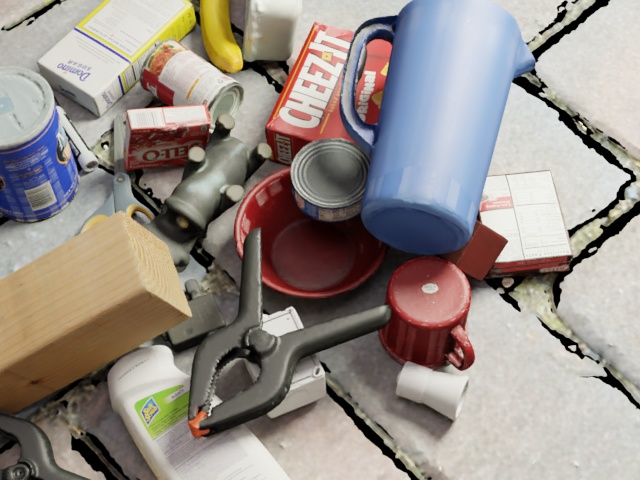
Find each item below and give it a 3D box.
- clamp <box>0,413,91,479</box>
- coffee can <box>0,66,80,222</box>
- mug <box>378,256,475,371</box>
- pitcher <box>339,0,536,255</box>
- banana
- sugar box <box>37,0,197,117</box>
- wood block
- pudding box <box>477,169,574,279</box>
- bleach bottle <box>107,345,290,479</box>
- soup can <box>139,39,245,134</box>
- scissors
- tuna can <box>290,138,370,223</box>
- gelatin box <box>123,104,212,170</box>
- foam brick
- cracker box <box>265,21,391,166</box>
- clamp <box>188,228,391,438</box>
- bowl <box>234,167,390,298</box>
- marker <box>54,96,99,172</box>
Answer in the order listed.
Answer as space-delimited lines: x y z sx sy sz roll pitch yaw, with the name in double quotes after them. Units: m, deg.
-0.263 0.219 0.988 0.120 0.039 0.171 -25 68 -22 "clamp"
-0.316 -0.098 1.120 0.103 0.140 0.103 0 59 0 "coffee can"
0.111 0.078 1.045 0.093 0.081 0.117 -28 62 -16 "mug"
0.106 -0.115 1.055 0.149 0.144 0.242 -9 56 41 "pitcher"
-0.118 -0.262 1.262 0.037 0.070 0.198 5 58 -20 "banana"
-0.237 -0.232 1.258 0.093 0.048 0.176 33 68 19 "sugar box"
-0.239 0.072 1.004 0.206 0.090 0.090 -29 61 9 "wood block"
0.210 -0.017 1.127 0.090 0.039 0.113 -5 61 -2 "pudding box"
-0.117 0.180 0.997 0.102 0.068 0.251 -31 61 -17 "bleach bottle"
-0.144 -0.174 1.208 0.102 0.068 0.068 35 65 19 "soup can"
-0.233 -0.051 1.164 0.096 0.016 0.202 -22 58 -9 "scissors"
0.013 -0.060 1.091 0.086 0.034 0.086 0 59 1 "tuna can"
-0.166 -0.111 1.157 0.089 0.073 0.030 -6 59 -18 "gelatin box"
0.140 -0.002 1.087 0.078 0.051 0.053 36 96 45 "foam brick"
0.067 -0.142 1.184 0.214 0.072 0.164 16 61 11 "cracker box"
-0.059 0.090 0.991 0.165 0.036 0.209 37 67 22 "clamp"
-0.007 0.001 1.107 0.162 0.055 0.162 0 59 0 "bowl"
-0.286 -0.125 1.207 0.020 0.020 0.121 -29 63 -16 "marker"
